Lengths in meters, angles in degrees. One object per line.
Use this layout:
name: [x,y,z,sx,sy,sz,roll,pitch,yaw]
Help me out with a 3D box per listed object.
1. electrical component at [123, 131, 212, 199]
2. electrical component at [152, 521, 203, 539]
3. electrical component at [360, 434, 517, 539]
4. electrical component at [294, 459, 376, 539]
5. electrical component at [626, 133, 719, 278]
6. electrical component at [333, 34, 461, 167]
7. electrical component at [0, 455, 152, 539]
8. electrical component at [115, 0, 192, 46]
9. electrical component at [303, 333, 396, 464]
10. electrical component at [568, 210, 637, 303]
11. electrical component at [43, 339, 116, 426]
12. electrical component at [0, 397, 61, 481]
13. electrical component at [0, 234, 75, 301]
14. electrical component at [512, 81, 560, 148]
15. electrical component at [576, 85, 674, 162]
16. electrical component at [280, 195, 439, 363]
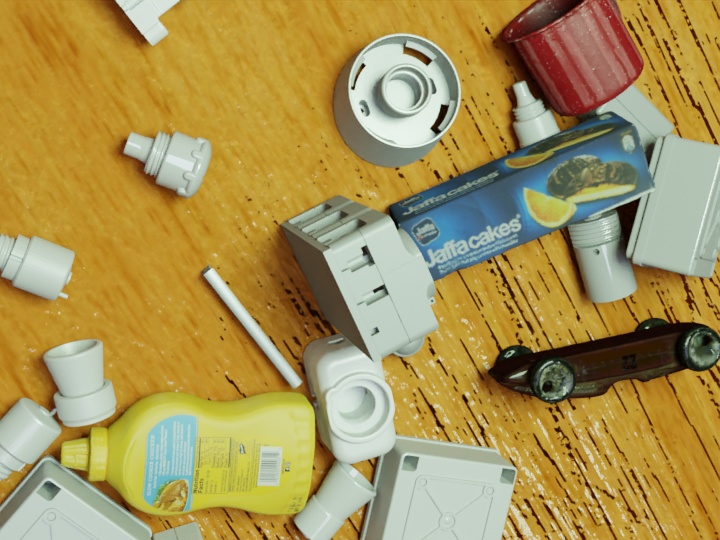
electrical component: [-0.145,-0.084,0.807,0.062,0.048,0.048,21,93,-12]
electrical component: [-0.120,0.248,0.868,0.076,0.047,0.083,-14,103,-14]
electrical component: [0.065,0.202,0.910,0.109,0.056,0.108,11,96,-18]
electrical component: [-0.024,0.195,0.892,0.044,0.044,0.065,40,91,-18]
electrical component: [0.274,-0.051,0.901,0.056,0.109,0.108,17,96,27]
electrical component: [0.030,-0.135,0.852,0.099,0.064,0.099,1,86,-12]
electrical component: [-0.233,0.219,0.825,0.109,0.056,0.108,42,86,-19]
electrical component: [-0.151,-0.207,0.784,0.055,0.048,0.066,-38,108,0]
electrical component: [-0.007,0.104,0.871,0.054,0.059,0.095,-14,103,-14]
electrical component: [0.206,-0.017,0.922,0.043,0.043,0.081,-22,104,-12]
electrical component: [-0.212,0.085,0.815,0.045,0.045,0.055,-14,103,-14]
electrical component: [-0.262,0.132,0.811,0.040,0.040,0.078,43,86,-18]
electrical component: [-0.248,-0.007,0.791,0.078,0.040,0.040,23,92,-19]
electrical component: [0.142,-0.126,0.890,0.035,0.035,0.061,-26,103,-11]
electrical component: [0.209,-0.112,0.905,0.066,0.047,0.076,40,87,-18]
electrical component: [0.000,0.000,0.808,0.062,0.150,0.089,-27,106,-9]
